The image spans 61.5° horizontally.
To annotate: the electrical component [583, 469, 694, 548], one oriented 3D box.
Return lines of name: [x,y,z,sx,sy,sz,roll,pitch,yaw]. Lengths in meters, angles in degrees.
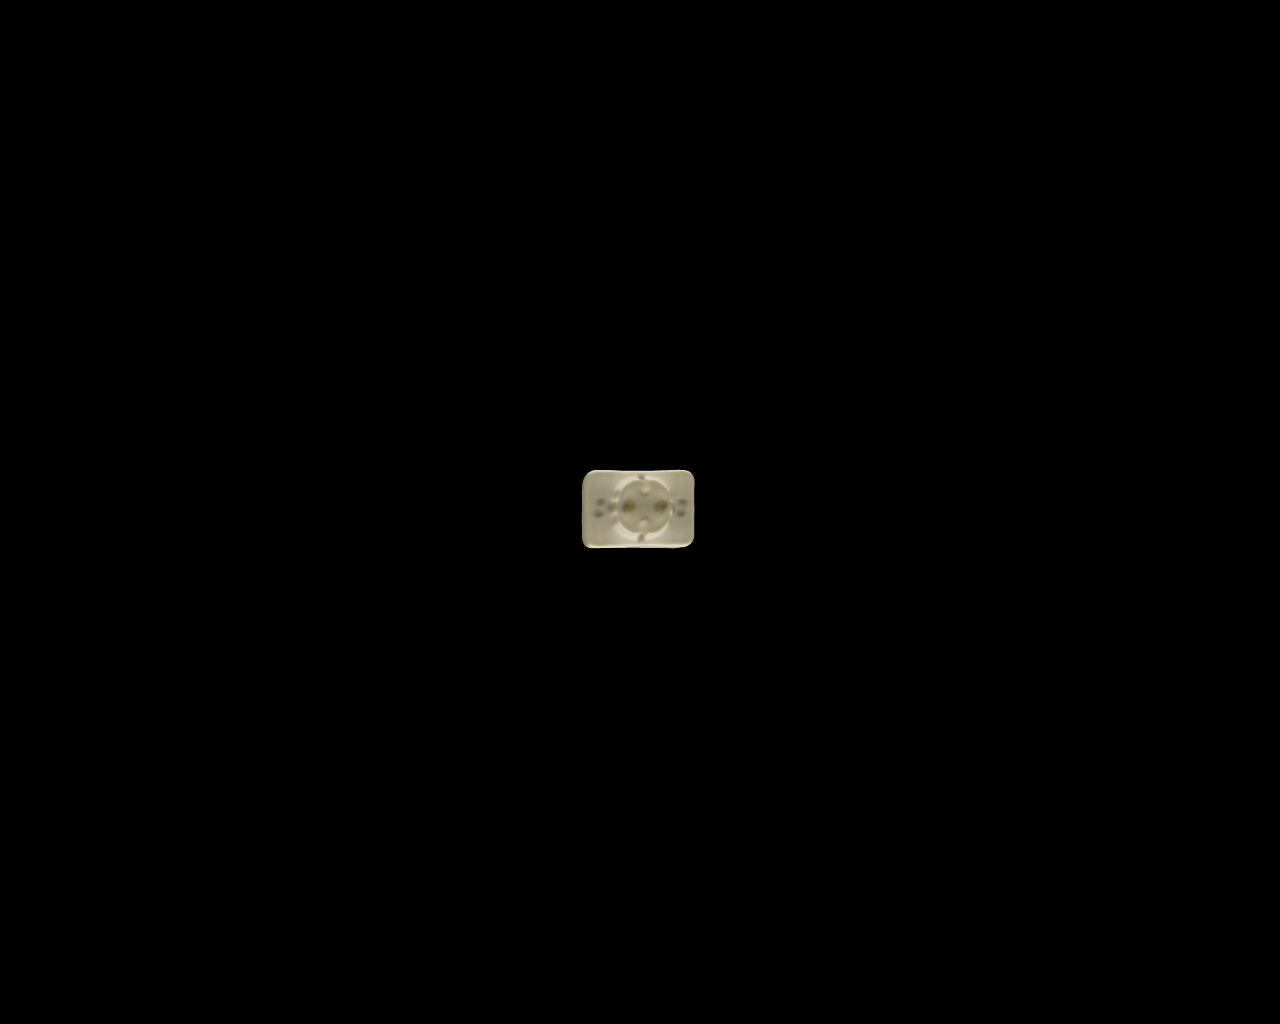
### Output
electrical component: [0.001,-0.003,0.650,0.066,0.047,0.076,0,-3,-7]
